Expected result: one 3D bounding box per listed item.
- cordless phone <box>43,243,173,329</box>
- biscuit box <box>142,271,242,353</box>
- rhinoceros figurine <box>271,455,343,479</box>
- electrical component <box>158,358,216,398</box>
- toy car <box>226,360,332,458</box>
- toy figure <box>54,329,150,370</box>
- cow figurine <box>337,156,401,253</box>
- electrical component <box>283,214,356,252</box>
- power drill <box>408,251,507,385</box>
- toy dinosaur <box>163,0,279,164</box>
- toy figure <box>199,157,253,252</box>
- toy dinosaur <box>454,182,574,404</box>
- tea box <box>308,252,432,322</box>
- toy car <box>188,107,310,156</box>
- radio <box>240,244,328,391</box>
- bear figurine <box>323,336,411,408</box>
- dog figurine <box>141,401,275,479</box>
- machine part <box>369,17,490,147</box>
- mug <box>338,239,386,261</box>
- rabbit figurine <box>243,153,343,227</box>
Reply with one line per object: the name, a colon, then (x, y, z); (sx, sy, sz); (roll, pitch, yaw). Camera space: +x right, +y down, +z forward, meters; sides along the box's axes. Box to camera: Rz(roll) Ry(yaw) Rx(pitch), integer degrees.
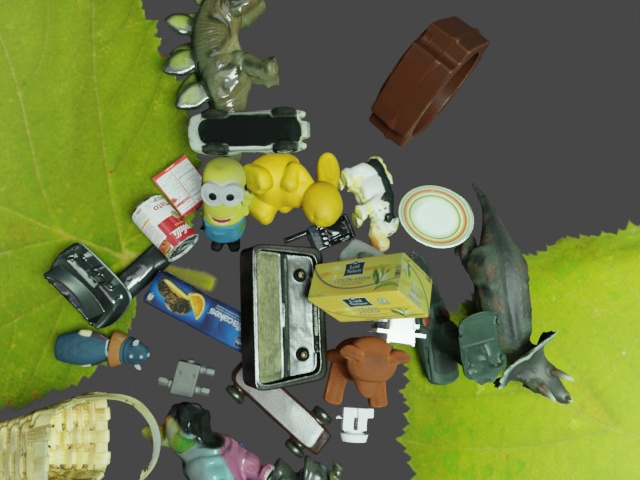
cordless phone: (-0.361, 0.047, 0.932); (0.146, 0.088, 0.184); (45, 71, 3)
biscuit box: (-0.200, 0.125, 0.932); (0.203, 0.059, 0.063); (28, 83, -1)
rhinoceros figurine: (0.001, 0.432, 0.910); (0.190, 0.073, 0.112); (39, 93, -1)
electrical component: (-0.233, 0.239, 0.937); (0.094, 0.021, 0.063); (13, 83, -1)
toy car: (-0.069, 0.285, 0.927); (0.202, 0.053, 0.089); (40, 72, 5)
toy figure: (-0.367, 0.184, 0.916); (0.154, 0.064, 0.058); (4, 46, -8)
cow figurine: (0.102, -0.064, 0.973); (0.098, 0.068, 0.167); (-24, 87, -15)
electrical component: (-0.002, -0.003, 0.953); (0.119, 0.075, 0.047); (-22, 85, -10)
power drill: (0.208, 0.138, 0.886); (0.086, 0.207, 0.231); (-12, 95, -21)
toy dinosaur: (-0.173, -0.303, 0.967); (0.199, 0.105, 0.471); (-10, 81, 0)
toy figure: (-0.164, -0.057, 0.904); (0.082, 0.180, 0.089); (-17, 56, -19)
toy dinosaur: (0.309, 0.086, 0.906); (0.131, 0.192, 0.404); (-11, 85, -8)
tea box: (0.078, 0.078, 0.845); (0.098, 0.170, 0.068); (38, 55, -40)
toy car: (-0.117, -0.180, 0.895); (0.202, 0.056, 0.073); (-2, 89, -3)
radio: (-0.061, 0.124, 0.890); (0.131, 0.073, 0.229); (1, 84, -27)
bear figurine: (0.074, 0.218, 0.872); (0.120, 0.196, 0.132); (5, 84, -6)
dog figurine: (-0.191, 0.368, 0.883); (0.219, 0.108, 0.191); (31, 124, 21)
machine part: (0.183, -0.271, 0.917); (0.087, 0.201, 0.201); (42, 39, 7)
mug: (0.083, 0.048, 0.941); (0.107, 0.109, 0.081); (39, 82, 11)
rabbit figurine: (-0.029, -0.079, 0.931); (0.173, 0.121, 0.162); (29, 44, 29)
